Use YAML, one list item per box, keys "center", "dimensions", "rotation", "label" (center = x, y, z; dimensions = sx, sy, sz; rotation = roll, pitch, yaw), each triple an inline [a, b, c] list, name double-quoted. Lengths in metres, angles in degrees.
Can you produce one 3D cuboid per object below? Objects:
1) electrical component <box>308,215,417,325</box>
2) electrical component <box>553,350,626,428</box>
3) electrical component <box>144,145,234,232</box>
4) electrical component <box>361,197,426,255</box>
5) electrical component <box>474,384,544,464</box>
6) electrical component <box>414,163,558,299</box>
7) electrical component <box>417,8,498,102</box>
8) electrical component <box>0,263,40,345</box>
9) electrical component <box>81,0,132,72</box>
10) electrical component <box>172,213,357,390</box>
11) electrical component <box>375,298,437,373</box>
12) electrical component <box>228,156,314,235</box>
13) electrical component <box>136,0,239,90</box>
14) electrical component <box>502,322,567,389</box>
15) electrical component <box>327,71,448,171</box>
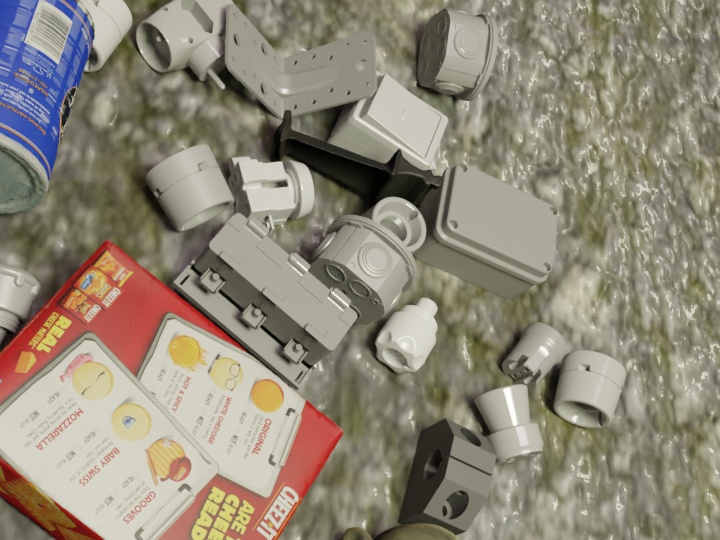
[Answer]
- center: [0.000, 0.000, 0.844]
  dimensions: [0.080, 0.080, 0.051]
  rotation: [40, 60, -7]
  label: "electrical component"
- center: [0.195, 0.103, 0.918]
  dimensions: [0.055, 0.055, 0.047]
  rotation: [30, 60, -13]
  label: "electrical component"
- center: [-0.128, -0.061, 0.818]
  dimensions: [0.055, 0.055, 0.047]
  rotation: [-26, 85, -35]
  label: "electrical component"
- center: [0.022, -0.028, 0.889]
  dimensions: [0.055, 0.047, 0.055]
  rotation: [12, 62, -24]
  label: "electrical component"
- center: [0.121, 0.125, 0.872]
  dimensions: [0.045, 0.045, 0.055]
  rotation: [-4, 69, -30]
  label: "electrical component"
- center: [0.110, -0.034, 0.934]
  dimensions: [0.113, 0.057, 0.078]
  rotation: [23, 58, -18]
  label: "electrical component"
- center: [0.090, -0.199, 0.989]
  dimensions: [0.051, 0.080, 0.080]
  rotation: [10, 63, -19]
  label: "electrical component"
- center: [-0.244, 0.029, 0.717]
  dimensions: [0.048, 0.048, 0.062]
  rotation: [17, 67, -21]
  label: "electrical component"
- center: [-0.212, -0.187, 0.832]
  dimensions: [0.055, 0.055, 0.047]
  rotation: [30, 60, -14]
  label: "electrical component"
- center: [-0.067, 0.019, 0.807]
  dimensions: [0.121, 0.063, 0.078]
  rotation: [41, 54, -6]
  label: "electrical component"
- center: [0.042, 0.049, 0.865]
  dimensions: [0.043, 0.043, 0.062]
  rotation: [40, 53, -7]
  label: "electrical component"
- center: [-0.070, -0.062, 0.856]
  dimensions: [0.055, 0.048, 0.066]
  rotation: [-9, 72, -24]
  label: "electrical component"
- center: [-0.129, -0.182, 0.881]
  dimensions: [0.077, 0.043, 0.079]
  rotation: [-37, 87, -36]
  label: "electrical component"
- center: [0.148, 0.074, 0.915]
  dimensions: [0.040, 0.040, 0.046]
  rotation: [46, 60, -3]
  label: "electrical component"
- center: [0.031, -0.117, 0.927]
  dimensions: [0.096, 0.061, 0.061]
  rotation: [31, 55, -13]
  label: "electrical component"
